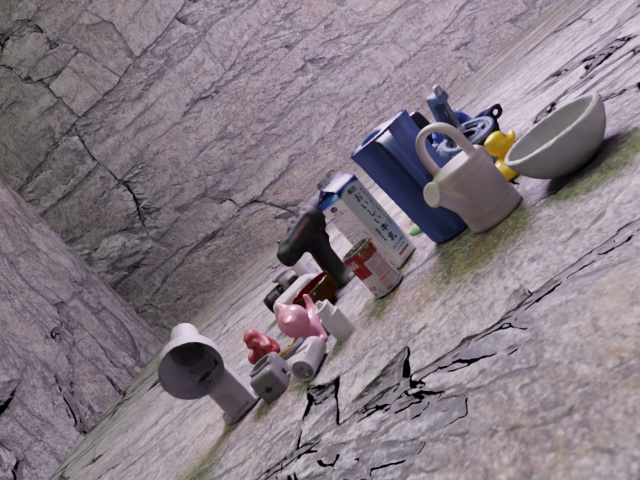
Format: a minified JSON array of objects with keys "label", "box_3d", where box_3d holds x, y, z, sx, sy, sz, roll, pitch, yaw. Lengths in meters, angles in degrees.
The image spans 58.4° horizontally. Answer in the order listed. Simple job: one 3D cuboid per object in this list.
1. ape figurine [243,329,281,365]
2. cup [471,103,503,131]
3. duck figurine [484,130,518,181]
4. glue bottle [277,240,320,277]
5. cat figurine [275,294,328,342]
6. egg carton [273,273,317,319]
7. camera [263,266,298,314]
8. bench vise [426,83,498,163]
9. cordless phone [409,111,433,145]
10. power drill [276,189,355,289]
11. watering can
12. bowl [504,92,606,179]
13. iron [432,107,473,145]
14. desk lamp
[{"label":"ape figurine","box_3d":[-0.138,0.240,1.294,0.076,0.092,0.077,-48,10,-37]},{"label":"cup","box_3d":[0.388,-0.245,1.307,0.118,0.095,0.091,-43,8,-4]},{"label":"duck figurine","box_3d":[0.347,-0.164,1.091,0.104,0.086,0.077,-44,8,-8]},{"label":"glue bottle","box_3d":[-0.056,0.064,1.559,0.037,0.173,0.078,-40,8,17]},{"label":"cat figurine","box_3d":[-0.035,0.156,1.138,0.067,0.118,0.128,-37,9,35]},{"label":"egg carton","box_3d":[-0.051,0.149,1.451,0.150,0.069,0.107,-45,8,-16]},{"label":"camera","box_3d":[-0.100,0.139,1.642,0.137,0.101,0.143,-42,8,2]},{"label":"bench vise","box_3d":[0.285,-0.226,1.246,0.122,0.220,0.207,-47,9,-32]},{"label":"cordless phone","box_3d":[0.278,-0.253,1.576,0.147,0.185,0.094,-39,9,27]},{"label":"power drill","box_3d":[0.013,0.005,1.397,0.230,0.208,0.075,-46,8,-23]},{"label":"watering can","box_3d":[0.234,-0.110,0.955,0.100,0.194,0.173,-37,9,32]},{"label":"bowl","box_3d":[0.376,-0.146,0.888,0.167,0.075,0.167,-42,8,7]},{"label":"iron","box_3d":[0.356,-0.275,1.465,0.118,0.141,0.259,-36,10,41]},{"label":"desk lamp","box_3d":[-0.220,0.261,1.134,0.118,0.213,0.203,-43,8,-3]}]
